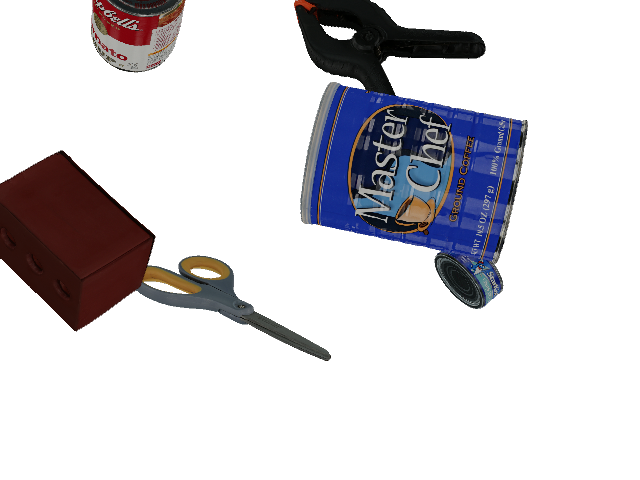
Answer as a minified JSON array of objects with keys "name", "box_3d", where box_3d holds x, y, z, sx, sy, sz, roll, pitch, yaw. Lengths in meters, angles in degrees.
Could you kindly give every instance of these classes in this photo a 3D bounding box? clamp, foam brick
[{"name":"clamp","box_3d":[0.055,-0.171,0.930,0.120,0.172,0.039,-38,-24,-20]},{"name":"foam brick","box_3d":[-0.139,0.000,0.591,0.051,0.078,0.053,-38,-18,-37]}]

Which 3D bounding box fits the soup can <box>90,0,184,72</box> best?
[{"name":"soup can","box_3d":[-0.137,-0.177,0.799,0.068,0.068,0.102,0,-15,-14]}]

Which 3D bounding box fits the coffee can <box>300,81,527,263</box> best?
[{"name":"coffee can","box_3d":[0.065,-0.048,0.752,0.140,0.103,0.102,12,1,6]}]

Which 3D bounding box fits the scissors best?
[{"name":"scissors","box_3d":[-0.064,0.051,0.900,0.202,0.016,0.096,16,25,21]}]

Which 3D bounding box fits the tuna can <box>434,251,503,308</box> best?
[{"name":"tuna can","box_3d":[0.178,0.040,1.289,0.033,0.086,0.086,-38,13,-18]}]
